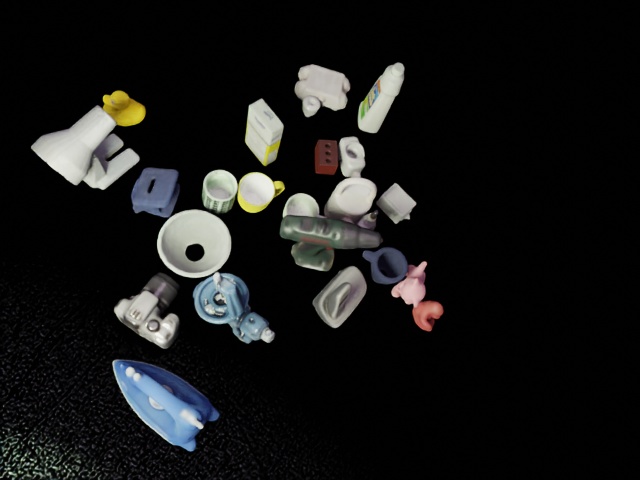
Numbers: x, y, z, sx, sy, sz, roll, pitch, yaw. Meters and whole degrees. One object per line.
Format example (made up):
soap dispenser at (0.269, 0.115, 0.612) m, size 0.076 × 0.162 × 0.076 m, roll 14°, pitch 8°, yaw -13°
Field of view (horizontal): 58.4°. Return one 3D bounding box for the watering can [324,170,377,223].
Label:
watering can at (0.082, -0.095, 1.423) m, size 0.101 × 0.194 × 0.173 m, roll -7°, pitch 72°, yaw -16°

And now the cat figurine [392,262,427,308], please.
cat figurine at (0.235, 0.110, 1.428) m, size 0.067 × 0.117 × 0.128 m, roll 30°, pitch 66°, yaw -2°

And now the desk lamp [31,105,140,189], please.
desk lamp at (-0.527, -0.203, 1.299) m, size 0.118 × 0.213 × 0.203 m, roll 41°, pitch 66°, yaw 4°

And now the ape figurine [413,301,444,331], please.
ape figurine at (0.276, 0.181, 1.426) m, size 0.078 × 0.092 × 0.076 m, roll -38°, pitch 83°, yaw -23°

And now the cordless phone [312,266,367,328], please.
cordless phone at (0.062, 0.120, 1.344) m, size 0.094 × 0.185 × 0.148 m, roll 38°, pitch 66°, yaw 2°

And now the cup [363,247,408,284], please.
cup at (0.151, 0.069, 1.434) m, size 0.118 × 0.095 × 0.092 m, roll 26°, pitch 66°, yaw -3°

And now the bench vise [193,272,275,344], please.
bench vise at (-0.180, 0.137, 1.259) m, size 0.207 × 0.219 × 0.121 m, roll 21°, pitch 67°, yaw -5°

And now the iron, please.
iron at (-0.336, 0.324, 1.194) m, size 0.258 × 0.141 × 0.119 m, roll 37°, pitch 66°, yaw 1°

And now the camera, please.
camera at (-0.362, 0.148, 1.274) m, size 0.143 × 0.100 × 0.137 m, roll 34°, pitch 66°, yaw 0°

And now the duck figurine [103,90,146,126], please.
duck figurine at (-0.489, -0.336, 1.427) m, size 0.105 × 0.086 × 0.077 m, roll 6°, pitch 69°, yaw -12°

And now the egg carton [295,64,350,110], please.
egg carton at (0.007, -0.422, 1.592) m, size 0.150 × 0.069 × 0.107 m, roll 14°, pitch 68°, yaw -9°

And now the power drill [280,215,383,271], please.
power drill at (0.012, 0.005, 1.361) m, size 0.230 × 0.208 × 0.075 m, roll 12°, pitch 68°, yaw -9°

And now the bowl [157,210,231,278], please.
bowl at (-0.296, 0.018, 1.352) m, size 0.168 × 0.074 × 0.167 m, roll 5°, pitch 69°, yaw -12°

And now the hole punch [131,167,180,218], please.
hole punch at (-0.393, -0.118, 1.368) m, size 0.101 × 0.091 × 0.109 m, roll 15°, pitch 67°, yaw -8°

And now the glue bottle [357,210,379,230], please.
glue bottle at (0.113, -0.036, 1.420) m, size 0.078 × 0.173 × 0.037 m, roll -38°, pitch 82°, yaw -23°
